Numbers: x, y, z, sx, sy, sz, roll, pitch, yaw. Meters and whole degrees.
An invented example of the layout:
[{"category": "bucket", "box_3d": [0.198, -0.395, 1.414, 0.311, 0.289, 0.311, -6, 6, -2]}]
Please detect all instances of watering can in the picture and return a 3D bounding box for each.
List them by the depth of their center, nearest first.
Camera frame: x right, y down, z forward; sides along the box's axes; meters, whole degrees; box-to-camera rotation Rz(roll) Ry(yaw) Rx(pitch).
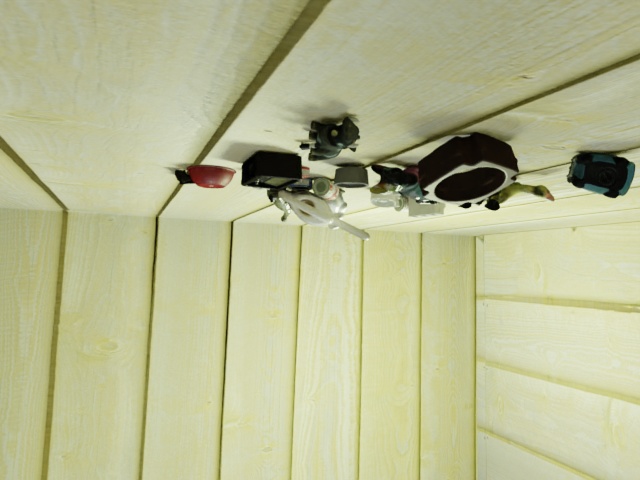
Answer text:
[{"category": "watering can", "box_3d": [0.006, -0.092, 1.837, 0.346, 0.103, 0.226, 26, -174, -11]}]

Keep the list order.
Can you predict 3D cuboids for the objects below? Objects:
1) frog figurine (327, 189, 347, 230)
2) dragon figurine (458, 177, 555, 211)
[{"category": "frog figurine", "box_3d": [0.036, -0.121, 1.982, 0.137, 0.160, 0.122, 2, 174, -6]}, {"category": "dragon figurine", "box_3d": [0.549, -0.164, 1.695, 0.411, 0.121, 0.244, 10, -171, 34]}]
